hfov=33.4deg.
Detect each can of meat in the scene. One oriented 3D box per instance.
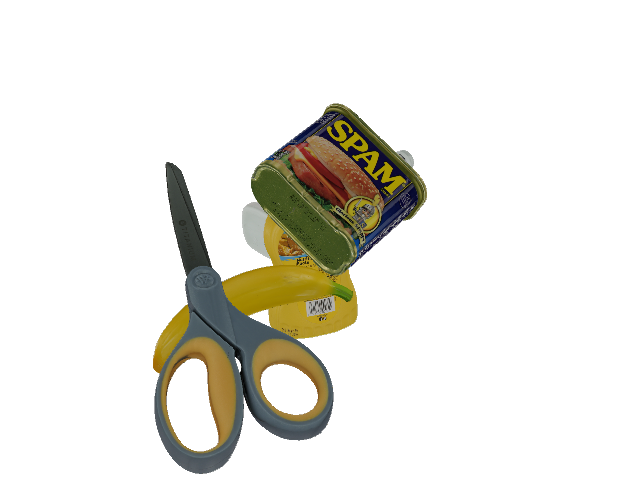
[{"bbox_3d":[0.011,-0.036,0.774,0.083,0.102,0.058,-40,-9,-32],"label":"can of meat"}]

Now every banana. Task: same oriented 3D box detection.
[{"bbox_3d":[-0.073,0.064,0.941,0.198,0.069,0.037,-21,28,13],"label":"banana"}]

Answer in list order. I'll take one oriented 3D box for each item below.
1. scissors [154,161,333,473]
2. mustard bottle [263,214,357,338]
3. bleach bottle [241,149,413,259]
[{"bbox_3d":[-0.042,0.032,0.560,0.096,0.201,0.016,4,-43,-5],"label":"scissors"},{"bbox_3d":[-0.012,0.006,1.137,0.096,0.192,0.058,-10,22,-17],"label":"mustard bottle"},{"bbox_3d":[0.023,-0.056,1.348,0.103,0.068,0.250,26,43,35],"label":"bleach bottle"}]
